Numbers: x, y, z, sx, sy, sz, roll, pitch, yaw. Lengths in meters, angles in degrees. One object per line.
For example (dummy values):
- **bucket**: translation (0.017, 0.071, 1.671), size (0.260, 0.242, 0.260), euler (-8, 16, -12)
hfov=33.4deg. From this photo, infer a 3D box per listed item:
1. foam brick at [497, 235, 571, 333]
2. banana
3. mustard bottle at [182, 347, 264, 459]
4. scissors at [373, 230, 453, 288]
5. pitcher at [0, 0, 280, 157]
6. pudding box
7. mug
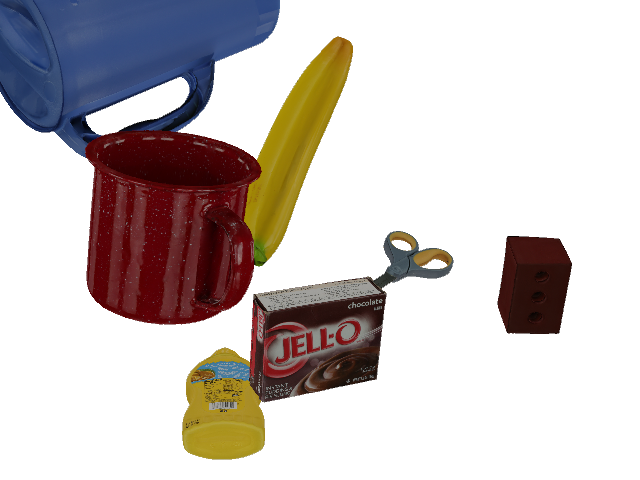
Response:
- **foam brick**: translation (0.201, 0.042, 1.006), size (0.053, 0.078, 0.051), euler (1, 28, -2)
- **banana**: translation (-0.021, -0.057, 0.774), size (0.037, 0.197, 0.070), euler (30, -27, -24)
- **mustard bottle**: translation (-0.118, 0.190, 1.313), size (0.096, 0.058, 0.191), euler (-3, 27, -3)
- **scissors**: translation (0.078, 0.027, 1.262), size (0.201, 0.016, 0.096), euler (-10, 40, -44)
- **pitcher**: translation (-0.151, -0.180, 0.908), size (0.242, 0.149, 0.145), euler (-26, 43, -34)
- **pudding box**: translation (-0.003, 0.083, 0.914), size (0.113, 0.090, 0.039), euler (-9, 32, -24)
- **mug**: translation (-0.075, -0.003, 0.571), size (0.093, 0.081, 0.117), euler (-12, 30, -43)
